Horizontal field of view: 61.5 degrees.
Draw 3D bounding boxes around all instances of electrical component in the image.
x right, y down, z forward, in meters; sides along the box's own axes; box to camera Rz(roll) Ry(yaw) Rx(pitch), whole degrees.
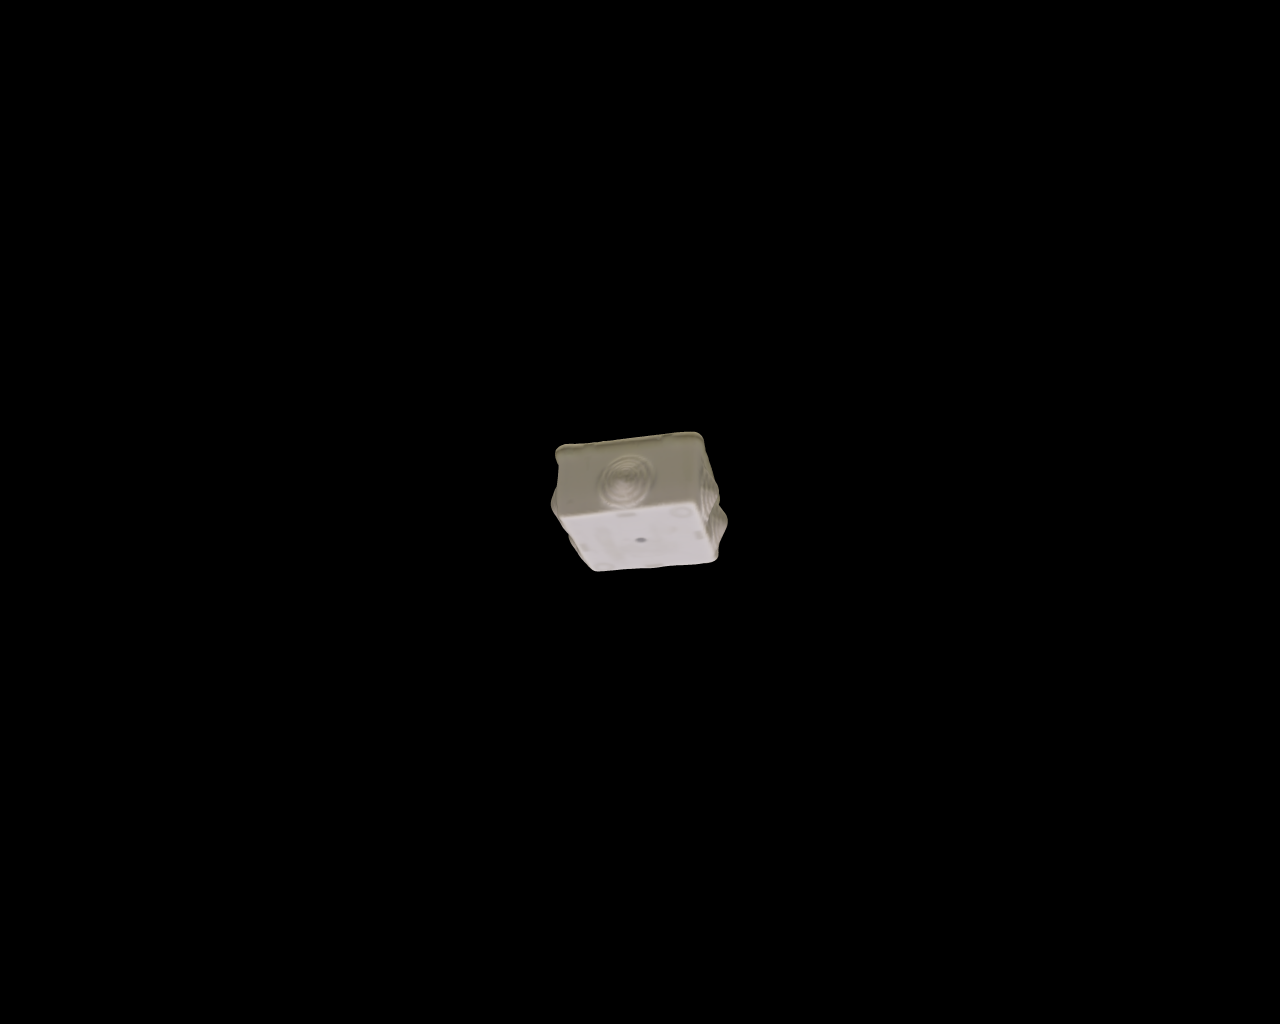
[{"bbox_3d":[0.001,-0.003,0.650,0.100,0.048,0.099,-5,-28,10],"label":"electrical component"}]
